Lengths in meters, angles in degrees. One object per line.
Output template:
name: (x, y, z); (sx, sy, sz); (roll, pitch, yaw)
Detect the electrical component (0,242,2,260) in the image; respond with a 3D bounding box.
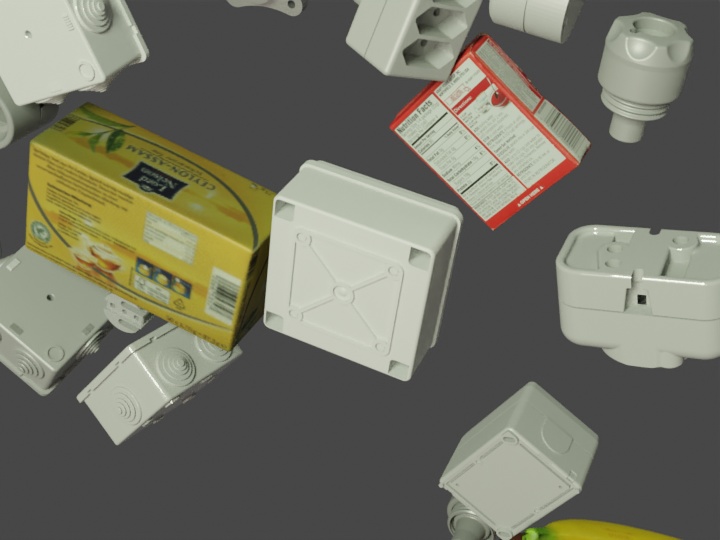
electrical component: (-0.317, -0.010, 0.854); (0.048, 0.048, 0.062); (51, 137, -11)

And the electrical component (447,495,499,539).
electrical component: (0.081, 0.174, 0.754); (0.048, 0.062, 0.048); (14, 128, 19)

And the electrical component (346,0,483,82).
electrical component: (0.020, -0.148, 0.570); (0.076, 0.047, 0.065); (46, 124, 36)

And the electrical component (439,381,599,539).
electrical component: (0.102, 0.127, 0.710); (0.062, 0.061, 0.096); (40, 131, -2)

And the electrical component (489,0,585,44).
electrical component: (0.113, -0.170, 0.504); (0.074, 0.052, 0.138); (21, 129, 14)

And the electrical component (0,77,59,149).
electrical component: (-0.244, -0.115, 0.738); (0.055, 0.047, 0.055); (14, 127, 19)

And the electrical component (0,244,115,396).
electrical component: (-0.235, 0.029, 0.801); (0.100, 0.099, 0.048); (41, 144, -3)

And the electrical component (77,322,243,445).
electrical component: (-0.144, 0.076, 0.785); (0.048, 0.100, 0.100); (53, 131, 3)

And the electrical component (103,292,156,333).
electrical component: (-0.161, 0.019, 0.787); (0.040, 0.046, 0.040); (14, 127, 19)

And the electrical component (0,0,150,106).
electrical component: (-0.196, -0.157, 0.682); (0.100, 0.048, 0.099); (-8, 118, 32)

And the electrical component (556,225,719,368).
electrical component: (0.162, 0.015, 0.605); (0.095, 0.053, 0.059); (5, 124, 25)

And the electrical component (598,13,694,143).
electrical component: (0.142, -0.095, 0.547); (0.043, 0.043, 0.062); (19, 130, 16)

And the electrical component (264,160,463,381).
electrical component: (0.000, 0.000, 0.681); (0.109, 0.056, 0.108); (20, 129, 15)
